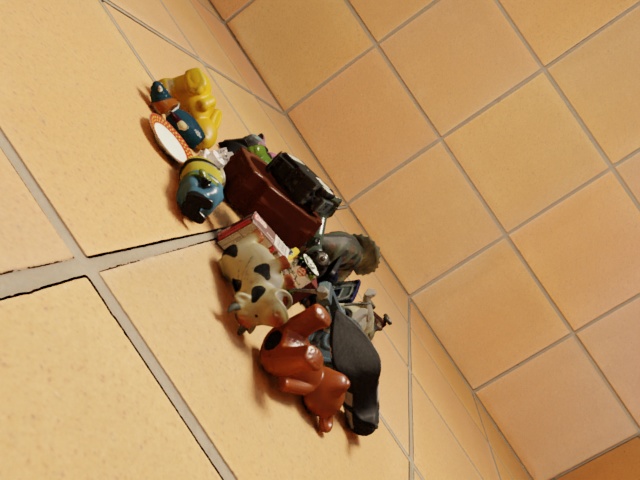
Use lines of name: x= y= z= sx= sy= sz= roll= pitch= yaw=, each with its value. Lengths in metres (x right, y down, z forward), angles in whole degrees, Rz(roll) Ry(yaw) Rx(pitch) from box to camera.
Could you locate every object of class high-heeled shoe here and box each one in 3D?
high-heeled shoe: x=0.060 y=0.249 z=1.010 sx=0.145 sy=0.086 sz=0.248 roll=148 pitch=-73 yaw=-77

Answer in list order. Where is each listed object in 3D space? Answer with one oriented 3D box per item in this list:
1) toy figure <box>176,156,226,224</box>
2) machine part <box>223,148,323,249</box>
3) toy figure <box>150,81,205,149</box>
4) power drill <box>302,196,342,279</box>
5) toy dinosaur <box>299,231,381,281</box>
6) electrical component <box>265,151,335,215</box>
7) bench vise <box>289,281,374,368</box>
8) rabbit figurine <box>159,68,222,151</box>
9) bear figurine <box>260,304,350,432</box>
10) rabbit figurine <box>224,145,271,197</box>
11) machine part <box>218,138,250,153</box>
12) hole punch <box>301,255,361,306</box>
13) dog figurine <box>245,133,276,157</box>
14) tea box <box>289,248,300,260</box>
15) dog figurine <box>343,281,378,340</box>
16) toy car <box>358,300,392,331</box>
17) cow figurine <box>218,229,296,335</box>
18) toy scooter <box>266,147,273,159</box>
toy figure: x=-0.218 y=-0.098 z=0.975 sx=0.089 sy=0.082 sz=0.180 roll=53 pitch=13 yaw=-22
machine part: x=-0.104 y=-0.083 z=1.101 sx=0.201 sy=0.087 sz=0.201 roll=34 pitch=13 yaw=-33
toy figure: x=-0.308 y=-0.264 z=1.135 sx=0.154 sy=0.058 sz=0.064 roll=50 pitch=-26 yaw=-11
power drill: x=-0.003 y=-0.004 z=1.254 sx=0.232 sy=0.086 sz=0.207 roll=126 pitch=-28 yaw=-66
toy dinosaur: x=0.051 y=0.032 z=1.483 sx=0.131 sy=0.192 sz=0.404 roll=58 pitch=9 yaw=22
electrical component: x=-0.032 y=-0.109 z=1.078 sx=0.134 sy=0.058 sz=0.115 roll=46 pitch=13 yaw=18
bench vise: x=0.027 y=0.166 z=1.090 sx=0.224 sy=0.129 sz=0.240 roll=-77 pitch=158 yaw=-48
rabbit figurine: x=-0.287 y=-0.284 z=1.229 sx=0.162 sy=0.122 sz=0.173 roll=10 pitch=60 yaw=-88
bear figurine: x=-0.003 y=0.214 z=0.866 sx=0.195 sy=0.132 sz=0.120 roll=48 pitch=34 yaw=-25
rabbit figurine: x=-0.173 y=-0.122 z=1.254 sx=0.159 sy=0.121 sz=0.170 roll=61 pitch=28 yaw=-10
machine part: x=-0.228 y=-0.232 z=1.388 sx=0.139 sy=0.084 sz=0.039 roll=-87 pitch=175 yaw=-59
hole punch: x=0.028 y=0.115 z=1.268 sx=0.092 sy=0.116 sz=0.142 roll=47 pitch=27 yaw=-9
dog figurine: x=-0.151 y=-0.210 z=1.559 sx=0.191 sy=0.108 sz=0.219 roll=40 pitch=16 yaw=-53
tea box: x=-0.108 y=0.017 z=1.149 sx=0.098 sy=0.068 sz=0.169 roll=54 pitch=9 yaw=-3
dog figurine: x=0.080 y=0.225 z=1.346 sx=0.121 sy=0.172 sz=0.190 roll=22 pitch=-42 yaw=36
toy car: x=0.146 y=0.234 z=1.579 sx=0.202 sy=0.089 sz=0.053 roll=45 pitch=13 yaw=-49
cow figurine: x=-0.108 y=0.072 z=0.881 sx=0.195 sy=0.127 sz=0.085 roll=44 pitch=-24 yaw=45
toy scooter: x=-0.151 y=-0.189 z=1.404 sx=0.075 sy=0.135 sz=0.184 roll=42 pitch=16 yaw=-47
